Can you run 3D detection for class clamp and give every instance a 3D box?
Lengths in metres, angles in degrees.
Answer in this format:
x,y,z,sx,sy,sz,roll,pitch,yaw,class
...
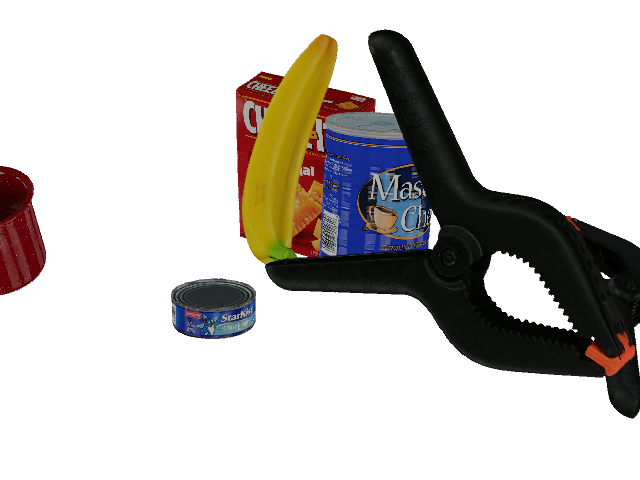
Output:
x,y,z,sx,sy,sz,roll,pitch,yaw,class
0.221,0.045,0.735,0.120,0.039,0.171,-3,45,-19,clamp
0.075,-0.005,0.564,0.210,0.165,0.036,29,26,25,clamp

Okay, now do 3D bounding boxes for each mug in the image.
x,y,z,sx,sy,sz,roll,pitch,yaw,class
-0.293,-0.013,0.944,0.093,0.081,0.117,-15,42,-11,mug

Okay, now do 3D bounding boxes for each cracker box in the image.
x,y,z,sx,sy,sz,roll,pitch,yaw,class
-0.021,-0.086,1.334,0.164,0.214,0.072,17,36,24,cracker box

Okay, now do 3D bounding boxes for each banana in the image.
x,y,z,sx,sy,sz,roll,pitch,yaw,class
-0.023,-0.057,0.766,0.070,0.197,0.037,-19,-39,40,banana

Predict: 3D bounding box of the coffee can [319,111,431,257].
x,y,z,sx,sy,sz,roll,pitch,yaw,class
0.052,-0.040,0.975,0.103,0.140,0.103,3,16,-1,coffee can

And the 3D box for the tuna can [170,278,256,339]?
x,y,z,sx,sy,sz,roll,pitch,yaw,class
-0.108,0.069,1.078,0.086,0.034,0.086,1,18,0,tuna can
